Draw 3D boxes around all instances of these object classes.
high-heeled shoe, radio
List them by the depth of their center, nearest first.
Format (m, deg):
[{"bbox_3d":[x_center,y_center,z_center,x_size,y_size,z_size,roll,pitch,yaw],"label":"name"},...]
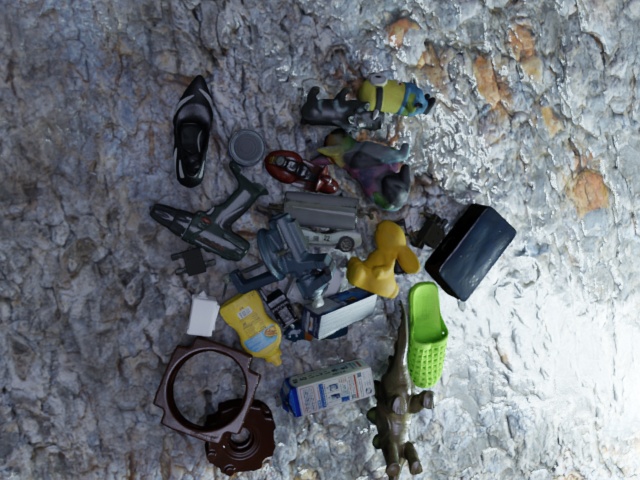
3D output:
[{"bbox_3d":[-0.269,-0.234,1.138,0.086,0.145,0.248,3,95,-15],"label":"high-heeled shoe"},{"bbox_3d":[0.375,0.027,1.345,0.131,0.073,0.229,41,83,-23],"label":"radio"}]

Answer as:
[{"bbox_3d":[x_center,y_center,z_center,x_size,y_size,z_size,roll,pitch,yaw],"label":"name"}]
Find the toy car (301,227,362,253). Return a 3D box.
[{"bbox_3d":[-0.003,-0.004,1.257,0.202,0.073,0.056,3,95,-14],"label":"toy car"}]

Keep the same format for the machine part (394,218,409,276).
[{"bbox_3d":[0.191,0.022,1.327,0.084,0.039,0.138,-16,96,-20],"label":"machine part"}]

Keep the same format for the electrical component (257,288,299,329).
[{"bbox_3d":[-0.102,0.142,1.246,0.048,0.075,0.119,-32,98,-9],"label":"electrical component"}]

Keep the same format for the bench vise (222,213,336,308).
[{"bbox_3d":[-0.094,0.065,1.164,0.241,0.129,0.223,-22,112,14],"label":"bench vise"}]

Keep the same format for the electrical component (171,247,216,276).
[{"bbox_3d":[-0.286,0.047,1.218,0.094,0.021,0.063,-14,97,-12],"label":"electrical component"}]

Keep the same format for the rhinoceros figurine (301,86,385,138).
[{"bbox_3d":[0.052,-0.287,1.217,0.190,0.073,0.112,7,48,-3],"label":"rhinoceros figurine"}]

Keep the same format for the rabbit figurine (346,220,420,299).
[{"bbox_3d":[0.154,0.042,1.252,0.162,0.122,0.173,19,89,7],"label":"rabbit figurine"}]

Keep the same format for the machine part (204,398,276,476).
[{"bbox_3d":[-0.186,0.458,1.257,0.179,0.056,0.179,-1,94,-15],"label":"machine part"}]

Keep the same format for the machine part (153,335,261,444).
[{"bbox_3d":[-0.246,0.328,1.188,0.201,0.087,0.201,20,75,-2],"label":"machine part"}]

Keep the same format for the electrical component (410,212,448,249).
[{"bbox_3d":[0.269,-0.022,1.341,0.078,0.045,0.102,28,90,-43],"label":"electrical component"}]

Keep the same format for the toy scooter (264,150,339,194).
[{"bbox_3d":[-0.035,-0.150,1.208,0.184,0.135,0.075,22,90,-13],"label":"toy scooter"}]

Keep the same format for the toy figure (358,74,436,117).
[{"bbox_3d":[0.179,-0.335,1.275,0.180,0.082,0.089,13,89,-17],"label":"toy figure"}]

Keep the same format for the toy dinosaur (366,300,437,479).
[{"bbox_3d":[0.180,0.378,1.267,0.105,0.198,0.471,14,83,-16],"label":"toy dinosaur"}]

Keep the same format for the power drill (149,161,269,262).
[{"bbox_3d":[-0.230,-0.074,1.194,0.232,0.086,0.207,37,81,-15],"label":"power drill"}]

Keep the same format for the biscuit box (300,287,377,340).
[{"bbox_3d":[0.047,0.162,1.236,0.202,0.059,0.062,-14,119,-44],"label":"biscuit box"}]

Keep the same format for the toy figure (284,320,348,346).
[{"bbox_3d":[-0.011,0.213,1.281,0.154,0.058,0.064,-5,82,-9],"label":"toy figure"}]

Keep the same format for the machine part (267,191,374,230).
[{"bbox_3d":[0.002,-0.067,1.232,0.243,0.079,0.079,5,93,1],"label":"machine part"}]

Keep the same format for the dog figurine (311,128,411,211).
[{"bbox_3d":[0.091,-0.165,1.249,0.219,0.108,0.191,4,76,-10],"label":"dog figurine"}]
